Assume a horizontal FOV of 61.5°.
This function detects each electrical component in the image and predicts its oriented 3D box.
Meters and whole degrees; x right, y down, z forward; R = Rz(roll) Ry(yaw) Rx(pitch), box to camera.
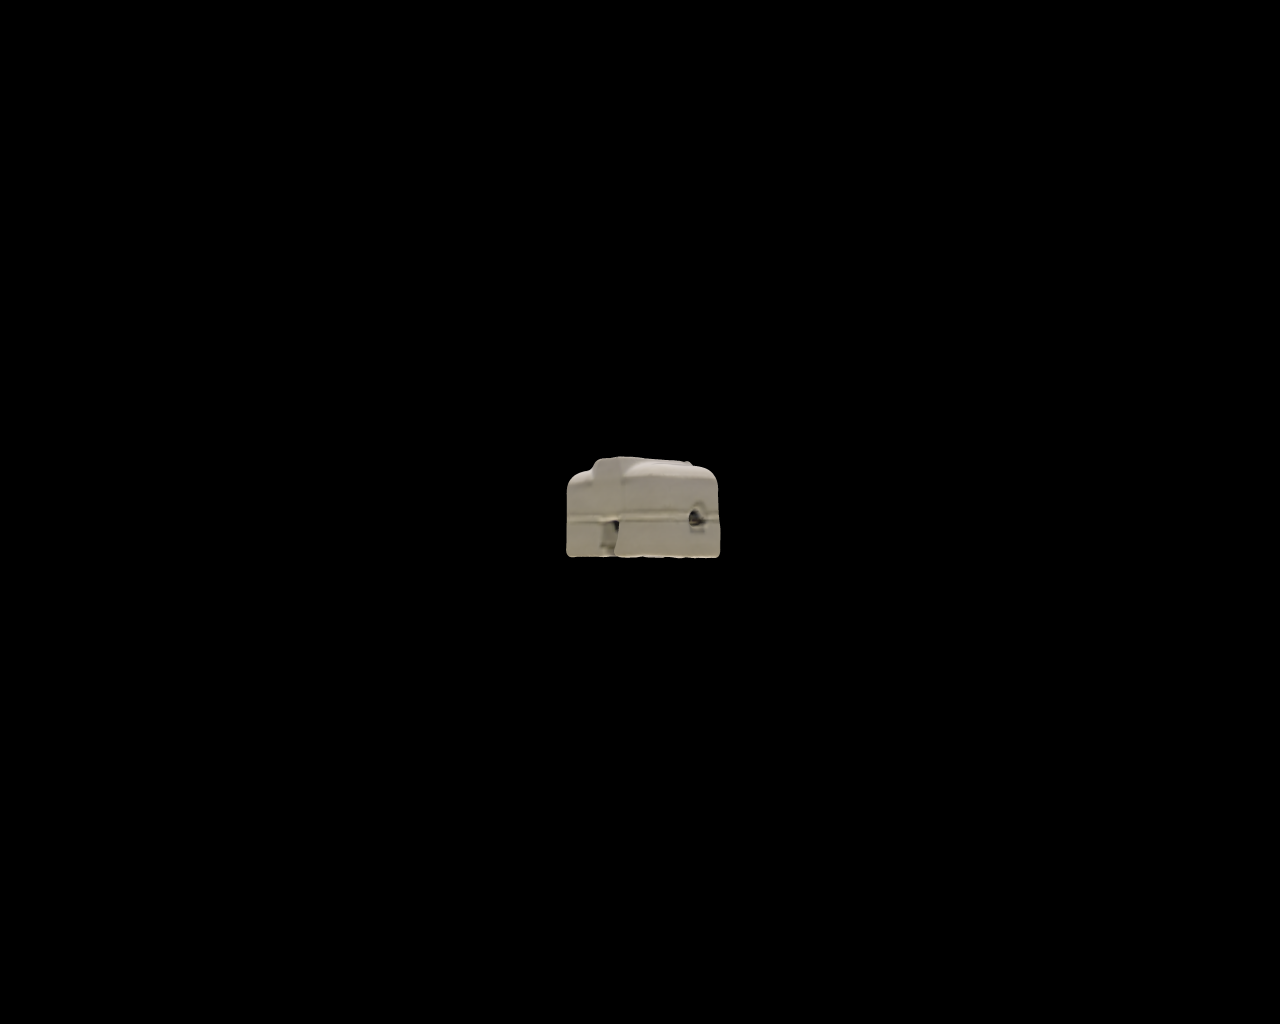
[{"bbox_3d":[0.001,-0.003,0.650,0.054,0.059,0.095,2,-3,-43],"label":"electrical component"}]
